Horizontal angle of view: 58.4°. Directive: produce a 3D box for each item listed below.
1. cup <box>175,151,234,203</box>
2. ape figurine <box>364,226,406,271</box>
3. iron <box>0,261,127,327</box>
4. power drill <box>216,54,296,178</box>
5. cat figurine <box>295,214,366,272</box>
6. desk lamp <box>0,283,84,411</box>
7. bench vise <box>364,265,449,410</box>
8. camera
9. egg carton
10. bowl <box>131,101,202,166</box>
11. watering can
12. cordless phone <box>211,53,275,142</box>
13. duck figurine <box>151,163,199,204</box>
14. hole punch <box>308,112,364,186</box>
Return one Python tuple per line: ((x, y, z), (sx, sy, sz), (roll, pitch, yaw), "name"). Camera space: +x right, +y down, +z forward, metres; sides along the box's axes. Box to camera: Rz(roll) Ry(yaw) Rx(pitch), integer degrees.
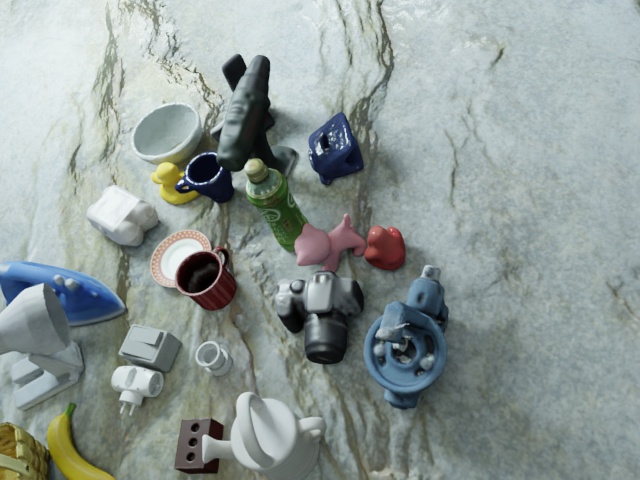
((-0.225, -0.111, 1.159), (0.118, 0.095, 0.091), (-30, 55, -1), "cup")
((0.108, 0.007, 0.979), (0.078, 0.092, 0.076), (-28, 55, 0), "ape figurine")
((-0.511, 0.089, 1.100), (0.257, 0.142, 0.119), (5, 61, 21), "iron")
((-0.119, -0.209, 1.116), (0.075, 0.209, 0.230), (8, 62, 22), "power drill")
((0.009, 0.004, 0.997), (0.128, 0.118, 0.067), (-37, 55, -6), "cat figurine")
((-0.505, 0.187, 0.994), (0.203, 0.214, 0.117), (-30, 55, -1), "desk lamp")
((0.119, 0.119, 0.827), (0.121, 0.220, 0.207), (-5, 58, 16), "bench vise")
((-0.007, 0.127, 0.936), (0.143, 0.101, 0.137), (-5, 58, 15), "camera")
((-0.415, -0.051, 1.200), (0.149, 0.069, 0.107), (24, 69, 29), "egg carton")
((-0.330, -0.223, 1.275), (0.167, 0.075, 0.167), (-8, 57, 13), "bowl")
((-0.081, 0.281, 0.808), (0.173, 0.194, 0.100), (-35, 55, -5), "watering can")
((-0.186, -0.293, 1.204), (0.148, 0.185, 0.093), (-45, 57, -12), "cordless phone")
((-0.303, -0.128, 1.200), (0.104, 0.086, 0.077), (-6, 58, 15), "duck figurine")
((0.024, -0.180, 1.122), (0.101, 0.091, 0.108), (-19, 55, 7), "hole punch")
